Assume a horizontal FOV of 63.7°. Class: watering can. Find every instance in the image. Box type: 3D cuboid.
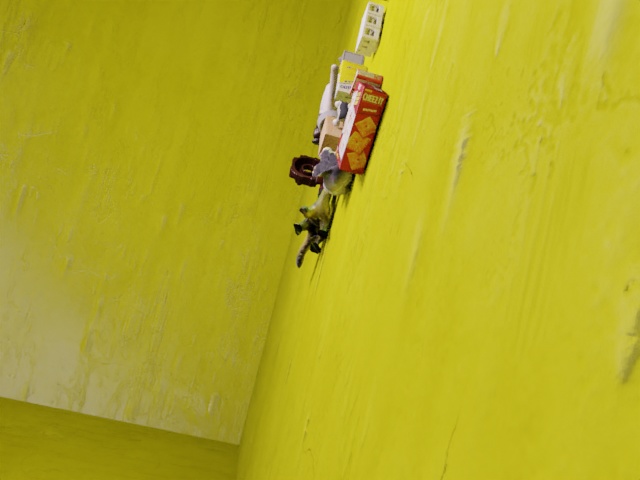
[{"bbox_3d":[0.055,-0.587,2.134,0.348,0.104,0.224,-3,-72,-81],"label":"watering can"}]

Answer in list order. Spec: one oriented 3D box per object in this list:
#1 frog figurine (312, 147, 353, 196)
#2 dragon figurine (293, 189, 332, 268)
[{"bbox_3d":[0.056,-0.184,1.519,0.156,0.122,0.141,55,-153,-48],"label":"frog figurine"},{"bbox_3d":[0.005,-0.089,1.769,0.248,0.122,0.401,-59,-3,-37],"label":"dragon figurine"}]
